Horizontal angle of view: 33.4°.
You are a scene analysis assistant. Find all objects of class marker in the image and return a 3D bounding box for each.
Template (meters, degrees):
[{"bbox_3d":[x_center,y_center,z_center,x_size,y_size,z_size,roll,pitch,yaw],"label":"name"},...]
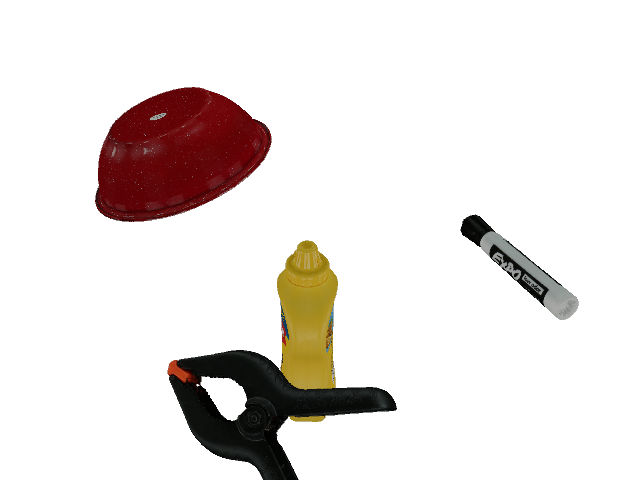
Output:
[{"bbox_3d":[0.138,0.016,0.757,0.020,0.020,0.121,0,30,-32],"label":"marker"}]

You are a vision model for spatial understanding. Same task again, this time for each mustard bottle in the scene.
[{"bbox_3d":[-0.012,0.080,1.036,0.058,0.192,0.096,2,38,1],"label":"mustard bottle"}]

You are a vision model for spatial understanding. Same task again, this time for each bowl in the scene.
[{"bbox_3d":[-0.126,-0.083,0.900,0.162,0.055,0.162,-16,31,10],"label":"bowl"}]

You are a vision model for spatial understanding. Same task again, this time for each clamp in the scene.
[{"bbox_3d":[-0.040,0.140,0.767,0.172,0.120,0.039,17,-12,24],"label":"clamp"}]
